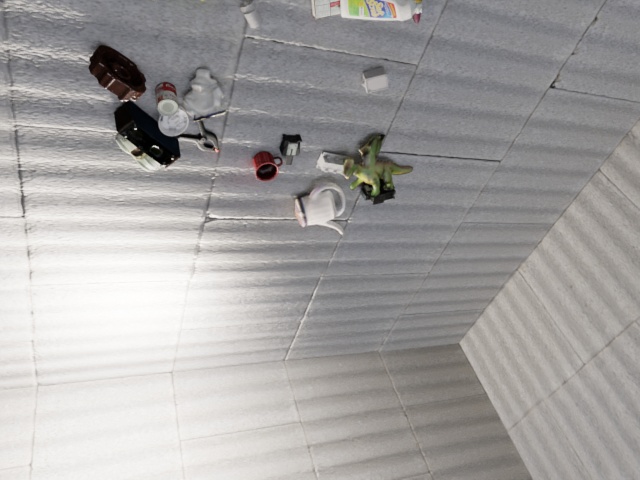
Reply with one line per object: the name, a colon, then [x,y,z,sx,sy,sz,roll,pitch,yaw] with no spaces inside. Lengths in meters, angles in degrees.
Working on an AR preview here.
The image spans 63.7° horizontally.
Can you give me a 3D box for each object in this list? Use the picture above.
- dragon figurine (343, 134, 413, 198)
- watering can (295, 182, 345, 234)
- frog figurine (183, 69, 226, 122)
dragon figurine: [0.244,-0.321,2.130,0.415,0.124,0.237,-28,135,-30]
watering can: [0.007,-0.113,2.252,0.225,0.106,0.339,-16,139,-6]
frog figurine: [-0.389,-0.481,1.706,0.137,0.124,0.158,-14,103,3]
